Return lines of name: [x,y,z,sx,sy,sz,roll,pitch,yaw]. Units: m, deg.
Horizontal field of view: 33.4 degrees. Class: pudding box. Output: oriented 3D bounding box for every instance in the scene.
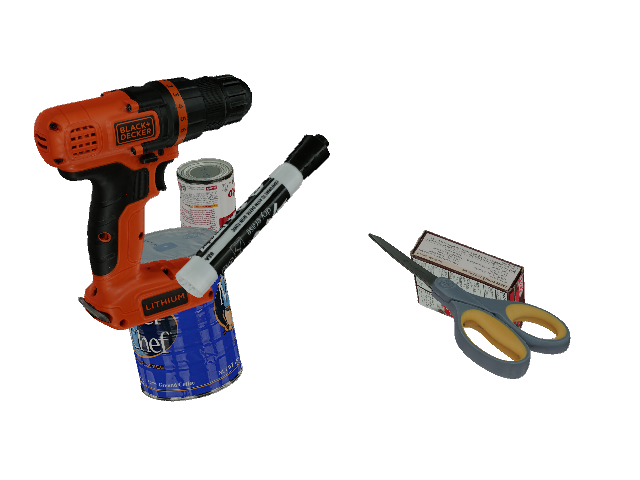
pudding box: [0.150,0.046,1.078,0.114,0.039,0.090,20,-32,25]

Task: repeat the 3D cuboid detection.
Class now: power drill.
power drill: [-0.131,-0.034,0.854,0.184,0.188,0.057,-17,26,-32]

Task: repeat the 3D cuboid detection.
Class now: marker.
marker: [-0.035,-0.017,0.603,0.020,0.121,0.020,34,-22,16]

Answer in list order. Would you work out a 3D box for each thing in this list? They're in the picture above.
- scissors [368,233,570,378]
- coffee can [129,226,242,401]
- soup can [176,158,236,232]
scissors: [0.117,0.041,0.828,0.096,0.016,0.202,-4,31,-20]
coffee can: [-0.137,0.069,1.032,0.103,0.140,0.103,-8,19,2]
soup can: [-0.133,-0.038,1.254,0.068,0.102,0.068,-1,28,0]
